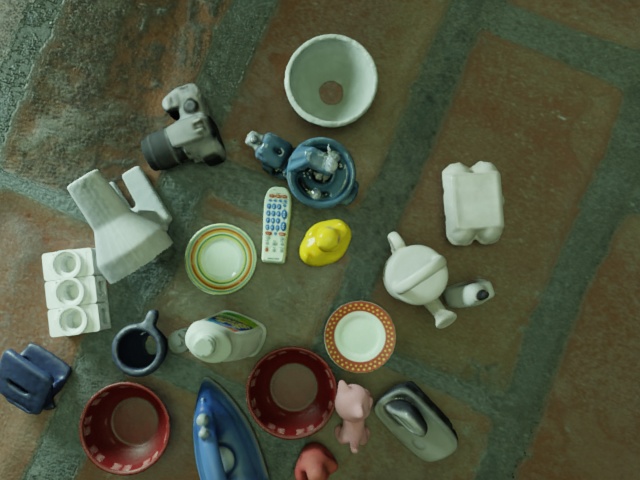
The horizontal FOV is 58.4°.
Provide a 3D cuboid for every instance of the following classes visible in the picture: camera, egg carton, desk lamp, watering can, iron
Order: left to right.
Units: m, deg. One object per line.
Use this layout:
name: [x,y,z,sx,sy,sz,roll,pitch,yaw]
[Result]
desk lamp: [-0.331,-0.032,0.967,0.118,0.213,0.203,-32,86,0]
camera: [-0.256,-0.193,1.031,0.137,0.101,0.143,-22,86,0]
iron: [-0.173,0.370,0.977,0.118,0.141,0.258,-19,87,0]
watering can: [0.169,0.064,0.961,0.173,0.194,0.101,37,88,3]
egg carton: [0.275,-0.065,1.029,0.107,0.069,0.150,-4,87,1]

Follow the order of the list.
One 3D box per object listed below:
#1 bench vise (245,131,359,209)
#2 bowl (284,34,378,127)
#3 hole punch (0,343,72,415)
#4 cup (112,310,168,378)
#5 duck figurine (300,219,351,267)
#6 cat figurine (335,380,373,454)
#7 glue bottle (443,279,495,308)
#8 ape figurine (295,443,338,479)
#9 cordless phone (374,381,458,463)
bench vise: [-0.034,-0.121,0.963,0.207,0.220,0.121,9,87,2]
bowl: [0.021,-0.281,1.043,0.167,0.075,0.167,0,87,1]
hole punch: [-0.517,0.252,1.016,0.108,0.091,0.101,31,88,3]
cup: [-0.303,0.177,1.014,0.091,0.095,0.118,19,87,2]
duck figurine: [0.009,0.004,1.022,0.104,0.086,0.077,-38,87,-1]
cat figurine: [0.058,0.302,0.988,0.067,0.118,0.128,0,87,2]
glue bottle: [0.259,0.091,0.968,0.078,0.173,0.037,-20,86,0]
ape figurine: [-0.007,0.400,0.997,0.078,0.092,0.076,-2,87,1]
cordless phone: [0.167,0.316,0.951,0.147,0.185,0.094,42,89,3]
